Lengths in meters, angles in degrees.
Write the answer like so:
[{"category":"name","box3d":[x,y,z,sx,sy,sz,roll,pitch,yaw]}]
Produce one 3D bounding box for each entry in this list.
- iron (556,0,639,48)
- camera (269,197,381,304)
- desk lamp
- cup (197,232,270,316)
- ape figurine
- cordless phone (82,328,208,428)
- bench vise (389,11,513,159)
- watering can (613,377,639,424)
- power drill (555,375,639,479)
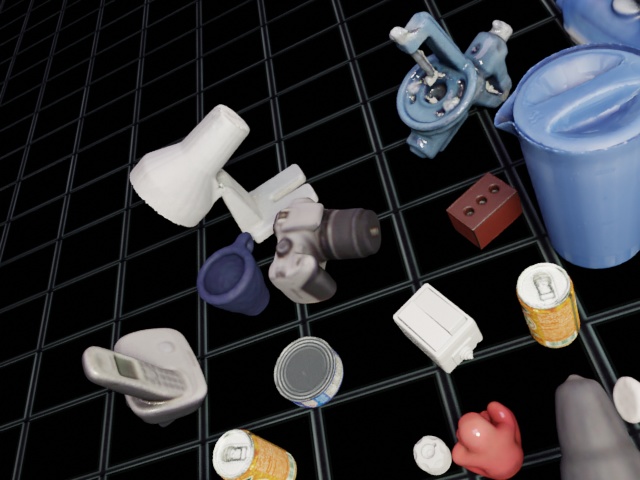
[{"category":"iron","box3d":[0.420,-0.312,0.758,0.118,0.142,0.257,-29,49,8]},{"category":"camera","box3d":[0.007,0.003,0.794,0.136,0.101,0.143,-5,57,26]},{"category":"desk lamp","box3d":[-0.144,-0.091,0.865,0.203,0.214,0.117,-35,49,3]},{"category":"cup","box3d":[-0.110,0.057,0.825,0.091,0.095,0.118,4,61,31]},{"category":"ape figurine","box3d":[0.165,0.201,0.579,0.078,0.092,0.076,-32,49,6]},{"category":"cordless phone","box3d":[-0.246,0.162,0.766,0.094,0.186,0.147,-41,49,-2]},{"category":"bench vise","box3d":[0.172,-0.247,0.797,0.121,0.220,0.207,19,69,36]},{"category":"watering can","box3d":[0.340,0.119,0.472,0.173,0.195,0.100,-37,49,2]},{"category":"power drill","box3d":[0.233,0.242,0.437,0.075,0.209,0.229,-18,52,17]}]
